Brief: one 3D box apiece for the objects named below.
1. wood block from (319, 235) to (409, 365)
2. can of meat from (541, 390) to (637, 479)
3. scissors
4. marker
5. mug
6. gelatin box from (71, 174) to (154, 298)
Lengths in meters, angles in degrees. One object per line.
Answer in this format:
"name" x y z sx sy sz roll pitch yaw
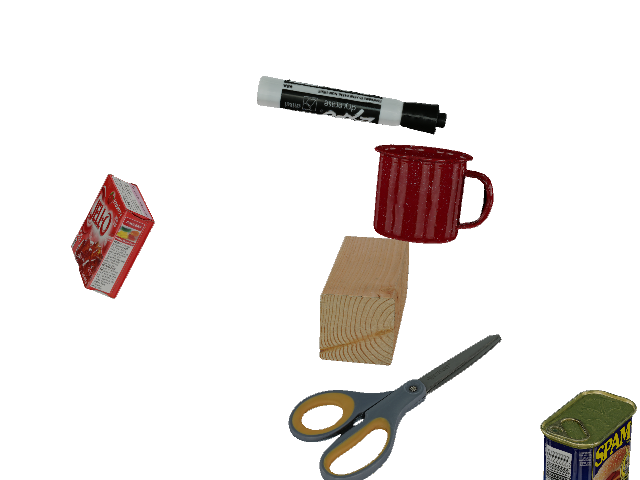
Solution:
"wood block" 0.060 0.072 1.367 0.091 0.090 0.206 4 21 8
"can of meat" 0.247 0.199 0.986 0.058 0.084 0.101 14 26 39
"scissors" 0.055 0.120 0.864 0.096 0.016 0.201 24 48 30
"marker" 0.020 -0.086 0.682 0.121 0.020 0.020 10 0 3
"mug" 0.106 -0.043 1.012 0.117 0.081 0.093 8 12 15
"gelatin box" -0.171 -0.005 0.871 0.030 0.073 0.089 24 13 -28
